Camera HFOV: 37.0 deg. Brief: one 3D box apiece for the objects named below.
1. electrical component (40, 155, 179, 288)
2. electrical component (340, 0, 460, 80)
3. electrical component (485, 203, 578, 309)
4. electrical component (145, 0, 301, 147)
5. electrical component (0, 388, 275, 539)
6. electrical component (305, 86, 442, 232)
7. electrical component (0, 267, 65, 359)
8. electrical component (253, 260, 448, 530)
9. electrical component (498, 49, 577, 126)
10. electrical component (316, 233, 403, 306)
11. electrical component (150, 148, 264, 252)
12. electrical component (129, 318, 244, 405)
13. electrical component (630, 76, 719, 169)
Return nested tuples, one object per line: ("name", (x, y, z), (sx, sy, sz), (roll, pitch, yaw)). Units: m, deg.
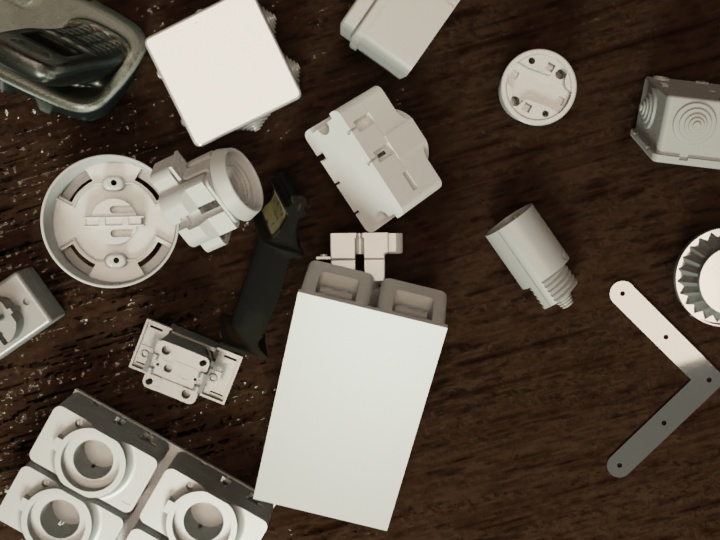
("electrical component", (-0.187, -0.036, 0.813), (0.099, 0.064, 0.099), (0, 91, -10))
("electrical component", (0.029, -0.184, 0.769), (0.057, 0.113, 0.078), (35, 96, -6))
("electrical component", (0.137, -0.006, 0.823), (0.043, 0.043, 0.081), (-35, 95, 5))
("electrical component", (-0.100, -0.150, 0.809), (0.100, 0.048, 0.099), (-26, 95, 4))
("electrical component", (-0.175, 0.189, 0.845), (0.186, 0.060, 0.105), (30, 97, -2))
("electrical component", (0.013, -0.084, 0.801), (0.056, 0.050, 0.089), (-37, 96, -36))
("electrical component", (-0.275, 0.038, 0.822), (0.066, 0.076, 0.047), (-34, 95, 5))
("electrical component", (-0.008, 0.093, 0.804), (0.105, 0.060, 0.186), (14, 118, 0))
("electrical component", (0.131, -0.135, 0.805), (0.055, 0.047, 0.055), (0, 97, 1))
("electrical component", (0.000, 0.000, 0.827), (0.066, 0.048, 0.055), (-1, 89, 1))
("electrical component", (-0.110, -0.057, 0.804), (0.057, 0.058, 0.078), (-22, 123, 20))
("electrical component", (-0.136, 0.073, 0.829), (0.081, 0.064, 0.042), (21, 98, -1))
("electrical component", (0.252, -0.107, 0.781), (0.100, 0.099, 0.048), (7, 110, 1))
